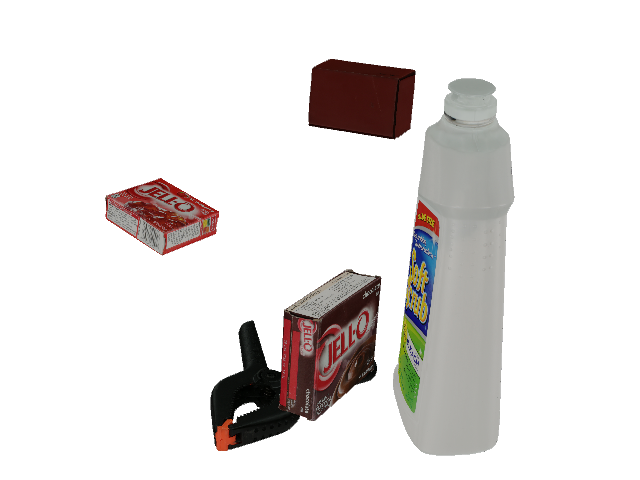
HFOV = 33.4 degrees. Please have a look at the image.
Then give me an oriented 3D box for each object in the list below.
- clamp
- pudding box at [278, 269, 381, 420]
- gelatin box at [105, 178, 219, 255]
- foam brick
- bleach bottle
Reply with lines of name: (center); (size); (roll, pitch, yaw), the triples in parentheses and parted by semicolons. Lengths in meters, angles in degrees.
clamp: (-0.041, 0.153, 1.102); (0.165, 0.036, 0.209); (11, 26, 15)
pudding box: (0.009, 0.083, 0.881); (0.039, 0.090, 0.113); (14, 23, 23)
gelatin box: (-0.157, -0.026, 1.056); (0.089, 0.030, 0.073); (30, 35, 31)
foam brick: (0.035, -0.119, 0.896); (0.078, 0.051, 0.053); (11, 20, 18)
bleach bottle: (0.088, 0.015, 0.694); (0.068, 0.251, 0.102); (-3, 30, -5)
